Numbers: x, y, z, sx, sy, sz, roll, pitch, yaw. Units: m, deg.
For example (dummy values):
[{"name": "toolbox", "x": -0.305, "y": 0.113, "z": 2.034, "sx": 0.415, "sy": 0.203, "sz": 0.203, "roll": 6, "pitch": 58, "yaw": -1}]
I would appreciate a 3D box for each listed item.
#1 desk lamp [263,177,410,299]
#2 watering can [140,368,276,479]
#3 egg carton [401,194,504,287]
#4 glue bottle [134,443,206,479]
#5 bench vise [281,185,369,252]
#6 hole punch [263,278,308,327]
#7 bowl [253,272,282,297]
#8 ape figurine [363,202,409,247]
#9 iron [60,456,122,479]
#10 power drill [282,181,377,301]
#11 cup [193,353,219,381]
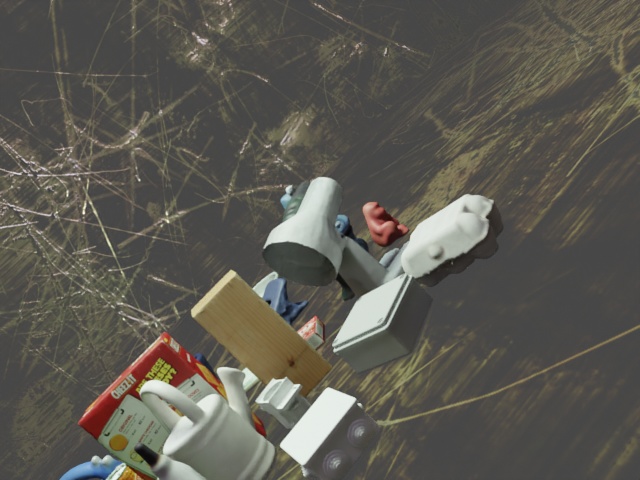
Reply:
[{"name": "desk lamp", "x": 0.034, "y": 0.012, "z": 0.936, "sx": 0.117, "sy": 0.213, "sz": 0.203, "roll": -31, "pitch": 16, "yaw": 50}, {"name": "watering can", "x": -0.157, "y": 0.251, "z": 0.768, "sx": 0.100, "sy": 0.194, "sz": 0.173, "roll": -38, "pitch": 12, "yaw": 31}, {"name": "egg carton", "x": 0.183, "y": 0.002, "z": 0.804, "sx": 0.150, "sy": 0.069, "sz": 0.107, "roll": -36, "pitch": 13, "yaw": 39}, {"name": "glue bottle", "x": -0.138, "y": 0.280, "z": 0.630, "sx": 0.037, "sy": 0.173, "sz": 0.078, "roll": -47, "pitch": 11, "yaw": -17}, {"name": "bench vise", "x": -0.024, "y": -0.009, "z": 1.230, "sx": 0.207, "sy": 0.220, "sz": 0.122, "roll": -35, "pitch": 14, "yaw": 42}, {"name": "hole punch", "x": -0.095, "y": 0.146, "z": 1.247, "sx": 0.101, "sy": 0.091, "sz": 0.108, "roll": -49, "pitch": 12, "yaw": -28}, {"name": "bowl", "x": -0.139, "y": 0.160, "z": 1.414, "sx": 0.167, "sy": 0.075, "sz": 0.167, "roll": -42, "pitch": 10, "yaw": 10}, {"name": "ape figurine", "x": 0.122, "y": -0.037, "z": 1.139, "sx": 0.076, "sy": 0.092, "sz": 0.078, "roll": -37, "pitch": 12, "yaw": 33}, {"name": "iron", "x": -0.399, "y": 0.455, "z": 1.040, "sx": 0.258, "sy": 0.141, "sz": 0.119, "roll": -40, "pitch": 11, "yaw": 23}, {"name": "power drill", "x": 0.010, "y": 0.004, "z": 1.078, "sx": 0.075, "sy": 0.208, "sz": 0.230, "roll": -39, "pitch": 11, "yaw": 26}, {"name": "cup", "x": -0.258, "y": 0.311, "z": 1.208, "sx": 0.091, "sy": 0.095, "sz": 0.118, "roll": -37, "pitch": 12, "yaw": 33}]
